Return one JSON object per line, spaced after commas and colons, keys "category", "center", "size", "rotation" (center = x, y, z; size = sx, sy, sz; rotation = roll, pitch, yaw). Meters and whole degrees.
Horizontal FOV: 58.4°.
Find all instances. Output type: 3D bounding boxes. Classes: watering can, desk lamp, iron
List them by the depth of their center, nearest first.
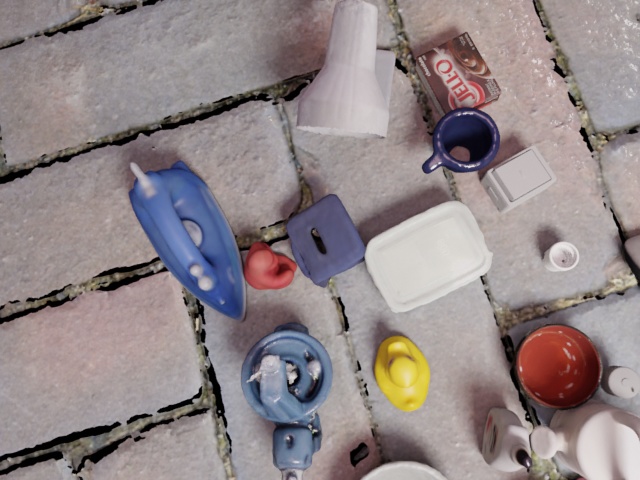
{"category": "watering can", "center": [0.350, 0.257, 0.699], "size": [0.173, 0.194, 0.101], "rotation": [-16, 80, 2]}
{"category": "desk lamp", "center": [0.042, -0.216, 0.791], "size": [0.118, 0.213, 0.203], "rotation": [7, 81, 6]}
{"category": "iron", "center": [-0.187, 0.003, 0.812], "size": [0.118, 0.141, 0.258], "rotation": [-33, 80, -1]}

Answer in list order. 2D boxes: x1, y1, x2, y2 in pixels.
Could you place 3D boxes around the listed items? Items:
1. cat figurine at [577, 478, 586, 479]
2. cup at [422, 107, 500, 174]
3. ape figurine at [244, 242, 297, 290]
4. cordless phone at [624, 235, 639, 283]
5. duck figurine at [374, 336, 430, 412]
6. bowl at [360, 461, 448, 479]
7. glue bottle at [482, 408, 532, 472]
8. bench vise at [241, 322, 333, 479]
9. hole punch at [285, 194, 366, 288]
{"category": "cat figurine", "center": [0.316, 0.358, 0.724], "size": [0.127, 0.118, 0.067], "rotation": [-17, 80, 2]}
{"category": "cup", "center": [0.194, -0.124, 0.824], "size": [0.118, 0.095, 0.091], "rotation": [-37, 80, -2]}
{"category": "ape figurine", "center": [-0.078, 0.036, 0.822], "size": [0.076, 0.092, 0.078], "rotation": [-26, 79, 0]}
{"category": "cordless phone", "center": [0.495, 0.015, 0.730], "size": [0.147, 0.185, 0.094], "rotation": [-15, 80, 2]}
{"category": "duck figurine", "center": [0.114, 0.184, 0.785], "size": [0.077, 0.086, 0.104], "rotation": [-14, 80, 3]}
{"category": "bowl", "center": [0.111, 0.375, 0.760], "size": [0.167, 0.075, 0.167], "rotation": [-1, 81, 5]}
{"category": "glue bottle", "center": [0.239, 0.259, 0.718], "size": [0.037, 0.173, 0.078], "rotation": [8, 81, 7]}
{"category": "bench vise", "center": [-0.032, 0.207, 0.726], "size": [0.121, 0.220, 0.207], "rotation": [-22, 80, 1]}
{"category": "hole punch", "center": [0.008, 0.003, 0.821], "size": [0.101, 0.091, 0.108], "rotation": [-27, 79, 0]}
